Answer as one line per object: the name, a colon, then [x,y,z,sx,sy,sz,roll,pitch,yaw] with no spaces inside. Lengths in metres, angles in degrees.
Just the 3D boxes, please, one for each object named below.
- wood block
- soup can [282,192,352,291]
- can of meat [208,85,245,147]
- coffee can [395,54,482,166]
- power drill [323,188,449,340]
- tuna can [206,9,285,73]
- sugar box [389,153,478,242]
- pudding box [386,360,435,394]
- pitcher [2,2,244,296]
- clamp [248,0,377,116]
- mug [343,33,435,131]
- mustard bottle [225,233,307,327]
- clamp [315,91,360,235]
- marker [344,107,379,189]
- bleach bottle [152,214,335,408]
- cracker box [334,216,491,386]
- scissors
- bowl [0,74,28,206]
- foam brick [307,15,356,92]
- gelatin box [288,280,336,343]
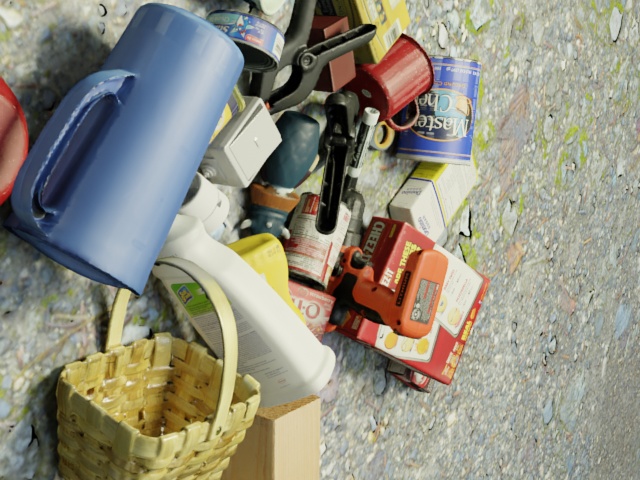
wood block: [-0.061,0.283,1.250,0.090,0.090,0.206,-18,113,-53]
soup can: [-0.008,0.002,1.275,0.068,0.069,0.102,38,67,-52]
can of meat: [-0.132,-0.142,1.070,0.083,0.058,0.102,-55,138,-29]
coffee can: [0.161,-0.175,1.445,0.102,0.103,0.140,-2,99,-55]
power drill: [0.065,0.034,1.287,0.057,0.188,0.184,14,89,-42]
tuna can: [-0.080,-0.205,1.103,0.086,0.086,0.034,28,73,-54]
sugar box: [0.164,-0.068,1.530,0.176,0.048,0.093,-49,136,-32]
pudding box: [0.148,0.159,1.567,0.090,0.039,0.113,39,66,-51]
pitcher: [-0.168,-0.086,0.932,0.145,0.149,0.243,29,79,-18]
clamp: [-0.024,-0.213,1.174,0.171,0.039,0.120,-46,124,-5]
mug: [0.087,-0.191,1.339,0.081,0.093,0.117,-41,119,-29]
mustard bottle: [-0.066,0.094,1.189,0.096,0.058,0.191,-23,114,-14]
clamp: [0.022,-0.107,1.246,0.210,0.036,0.165,-70,167,-70]
marker: [0.049,-0.110,1.338,0.020,0.020,0.121,-31,145,-48]
bleach bottle: [-0.093,0.059,1.092,0.250,0.103,0.068,54,33,-22]
cracker box: [0.124,0.084,1.444,0.213,0.072,0.164,31,79,-42]
scissors: [0.048,-0.121,1.372,0.201,0.016,0.096,-56,139,-31]
bowl: [-0.290,-0.077,0.858,0.161,0.055,0.162,-18,112,-52]
foam brick: [0.003,-0.220,1.252,0.052,0.051,0.078,-39,129,-45]
gelatin box: [-0.034,0.087,1.259,0.089,0.030,0.073,23,80,-24]
